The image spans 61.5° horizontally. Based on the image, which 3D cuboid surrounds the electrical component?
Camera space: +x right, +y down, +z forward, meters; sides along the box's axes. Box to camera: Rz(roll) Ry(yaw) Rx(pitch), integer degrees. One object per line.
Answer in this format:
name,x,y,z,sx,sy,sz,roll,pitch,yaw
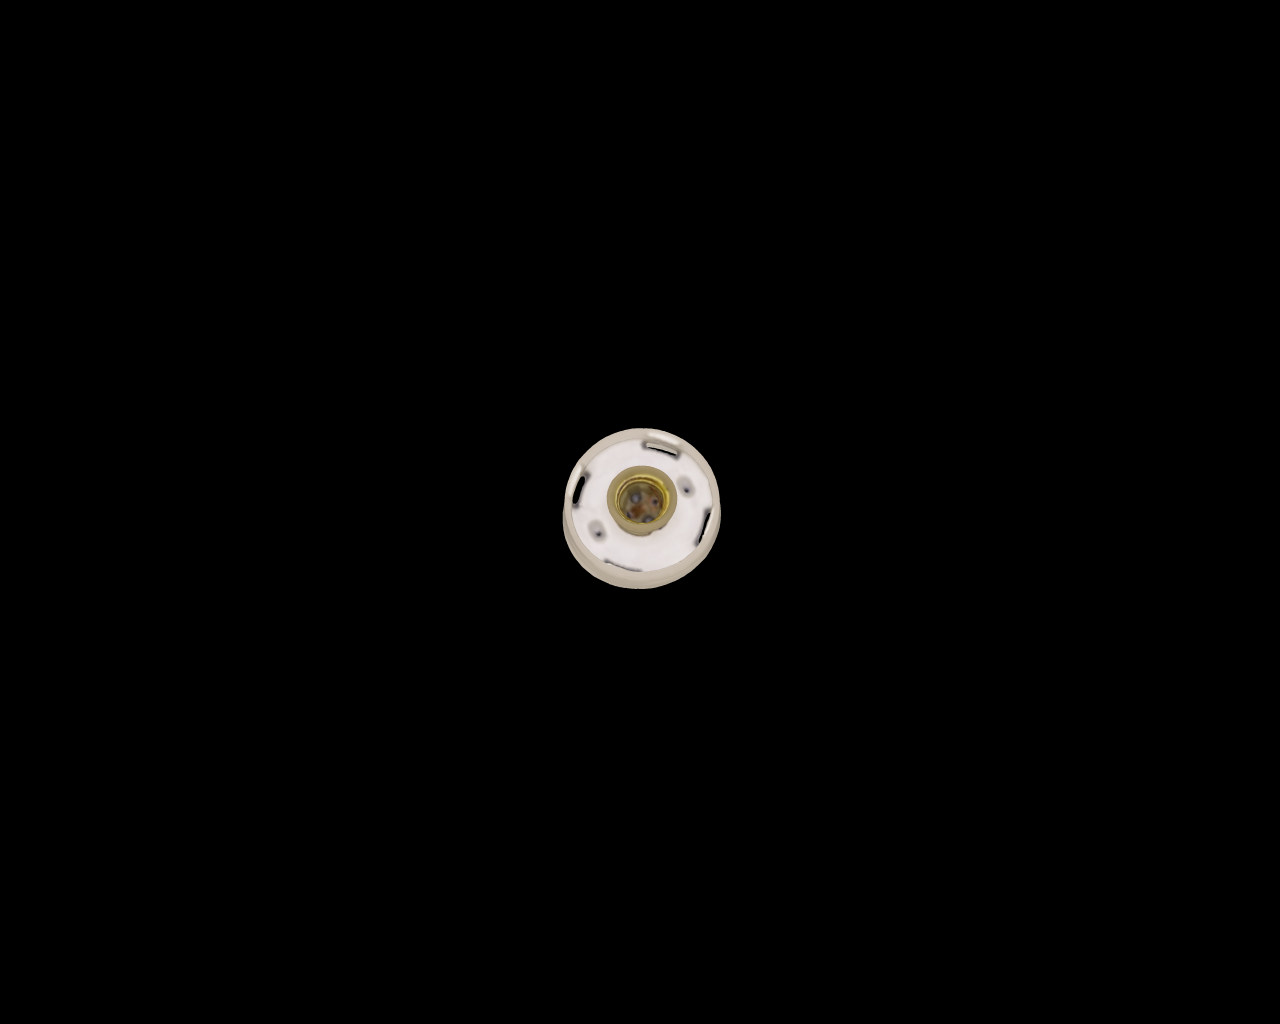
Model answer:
electrical component,0.001,-0.003,0.650,0.099,0.099,0.064,0,-13,0
